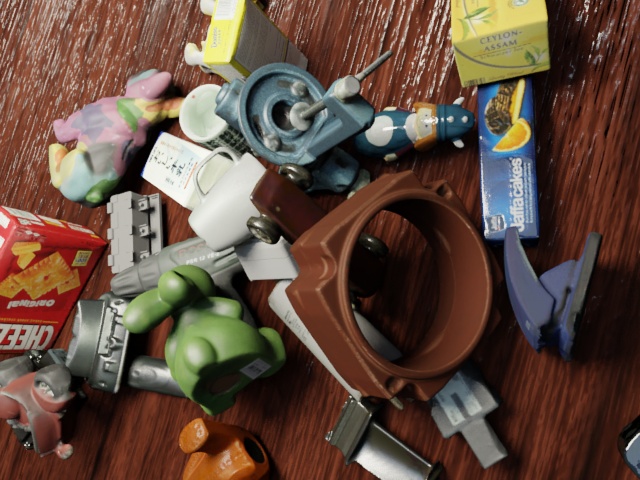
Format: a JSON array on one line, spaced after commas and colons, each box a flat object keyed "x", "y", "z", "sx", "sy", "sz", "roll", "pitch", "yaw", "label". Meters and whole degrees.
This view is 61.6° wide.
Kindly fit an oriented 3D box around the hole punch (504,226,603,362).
[{"x": 0.227, "y": 0.053, "z": 0.548, "sx": 0.092, "sy": 0.142, "sz": 0.116, "roll": 12, "pitch": 72, "yaw": 23, "label": "hole punch"}]

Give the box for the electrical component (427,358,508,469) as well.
[{"x": 0.163, "y": 0.184, "z": 0.593, "sx": 0.075, "sy": 0.047, "sz": 0.119, "roll": -40, "pitch": 68, "yaw": 13, "label": "electrical component"}]

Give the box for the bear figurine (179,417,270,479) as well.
[{"x": -0.162, "y": 0.319, "z": 0.670, "sx": 0.196, "sy": 0.131, "sz": 0.120, "roll": -39, "pitch": 66, "yaw": 6, "label": "bear figurine"}]

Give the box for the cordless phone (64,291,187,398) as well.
[{"x": -0.261, "y": 0.153, "z": 0.780, "sx": 0.184, "sy": 0.088, "sz": 0.146, "roll": 7, "pitch": 81, "yaw": 13, "label": "cordless phone"}]

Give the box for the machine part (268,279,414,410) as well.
[{"x": 0.018, "y": 0.111, "z": 0.654, "sx": 0.243, "sy": 0.079, "sz": 0.079, "roll": 43, "pitch": 99, "yaw": 23, "label": "machine part"}]

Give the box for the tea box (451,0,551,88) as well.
[{"x": 0.203, "y": -0.261, "z": 0.613, "sx": 0.098, "sy": 0.068, "sz": 0.170, "roll": -9, "pitch": 51, "yaw": 21, "label": "tea box"}]

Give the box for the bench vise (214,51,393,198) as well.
[{"x": -0.005, "y": -0.121, "z": 0.615, "sx": 0.129, "sy": 0.223, "sz": 0.241, "roll": -54, "pitch": 18, "yaw": -21, "label": "bench vise"}]

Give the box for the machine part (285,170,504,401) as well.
[{"x": 0.083, "y": 0.046, "z": 0.556, "sx": 0.201, "sy": 0.087, "sz": 0.201, "roll": -38, "pitch": 101, "yaw": -25, "label": "machine part"}]

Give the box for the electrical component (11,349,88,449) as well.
[{"x": -0.432, "y": 0.237, "z": 0.839, "sx": 0.115, "sy": 0.058, "sz": 0.134, "roll": 40, "pitch": 98, "yaw": 22, "label": "electrical component"}]

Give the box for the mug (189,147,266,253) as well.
[{"x": -0.104, "y": -0.044, "z": 0.618, "sx": 0.107, "sy": 0.109, "sz": 0.081, "roll": -44, "pitch": 31, "yaw": -7, "label": "mug"}]

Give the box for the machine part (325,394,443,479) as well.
[{"x": 0.075, "y": 0.244, "z": 0.626, "sx": 0.139, "sy": 0.039, "sz": 0.084, "roll": 33, "pitch": 94, "yaw": 26, "label": "machine part"}]

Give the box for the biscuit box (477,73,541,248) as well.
[{"x": 0.216, "y": -0.092, "z": 0.614, "sx": 0.063, "sy": 0.059, "sz": 0.202, "roll": -3, "pitch": 79, "yaw": 23, "label": "biscuit box"}]

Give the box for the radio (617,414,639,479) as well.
[{"x": 0.395, "y": 0.164, "z": 0.484, "sx": 0.229, "sy": 0.073, "sz": 0.131, "roll": -48, "pitch": 65, "yaw": 7, "label": "radio"}]

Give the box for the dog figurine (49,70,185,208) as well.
[{"x": -0.294, "y": -0.165, "z": 0.821, "sx": 0.219, "sy": 0.108, "sz": 0.192, "roll": -24, "pitch": 55, "yaw": 14, "label": "dog figurine"}]

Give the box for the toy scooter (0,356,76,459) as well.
[{"x": -0.395, "y": 0.236, "z": 0.751, "sx": 0.184, "sy": 0.075, "sz": 0.135, "roll": -4, "pitch": 103, "yaw": 34, "label": "toy scooter"}]

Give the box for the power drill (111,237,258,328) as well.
[{"x": -0.158, "y": 0.095, "z": 0.726, "sx": 0.232, "sy": 0.086, "sz": 0.207, "roll": -26, "pitch": 67, "yaw": 5, "label": "power drill"}]

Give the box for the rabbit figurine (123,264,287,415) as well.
[{"x": -0.148, "y": 0.096, "z": 0.617, "sx": 0.121, "sy": 0.159, "sz": 0.170, "roll": -42, "pitch": 55, "yaw": 7, "label": "rabbit figurine"}]

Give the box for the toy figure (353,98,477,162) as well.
[{"x": 0.111, "y": -0.132, "z": 0.651, "sx": 0.155, "sy": 0.058, "sz": 0.064, "roll": -3, "pitch": 116, "yaw": 44, "label": "toy figure"}]

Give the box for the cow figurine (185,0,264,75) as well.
[{"x": -0.128, "y": -0.326, "z": 0.803, "sx": 0.098, "sy": 0.068, "sz": 0.167, "roll": 20, "pitch": 92, "yaw": 20, "label": "cow figurine"}]

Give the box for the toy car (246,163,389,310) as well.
[{"x": -0.001, "y": -0.002, "z": 0.602, "sx": 0.053, "sy": 0.202, "sz": 0.089, "roll": 4, "pitch": 60, "yaw": 56, "label": "toy car"}]
